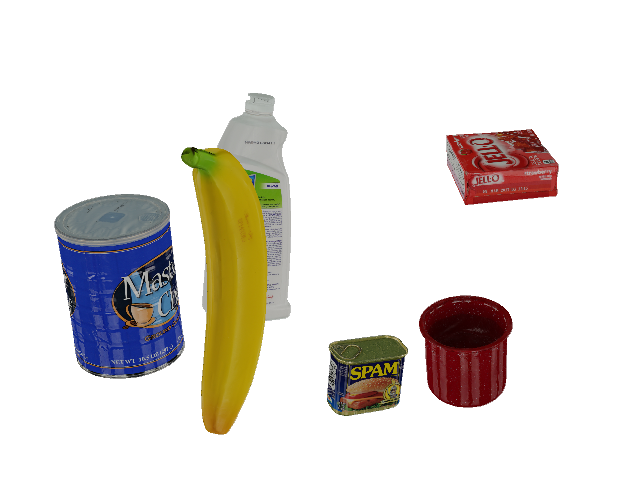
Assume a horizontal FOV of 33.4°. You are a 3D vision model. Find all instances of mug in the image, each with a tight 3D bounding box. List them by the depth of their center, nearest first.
[{"bbox_3d":[0.153,0.109,1.097,0.093,0.081,0.117,10,36,23],"label":"mug"}]

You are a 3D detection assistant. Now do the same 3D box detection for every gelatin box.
[{"bbox_3d":[0.143,-0.061,0.853,0.073,0.030,0.089,-4,25,-1],"label":"gelatin box"}]

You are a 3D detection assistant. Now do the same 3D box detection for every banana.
[{"bbox_3d":[-0.059,0.022,0.650,0.037,0.198,0.069,14,32,30],"label":"banana"}]

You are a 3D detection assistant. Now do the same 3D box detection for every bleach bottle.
[{"bbox_3d":[-0.072,-0.037,1.185,0.102,0.251,0.068,-2,19,-30],"label":"bleach bottle"}]

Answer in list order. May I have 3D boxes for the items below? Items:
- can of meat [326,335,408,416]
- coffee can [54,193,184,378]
[{"bbox_3d":[0.060,0.178,1.407,0.102,0.084,0.057,-5,25,-22],"label":"can of meat"},{"bbox_3d":[-0.183,0.041,0.983,0.103,0.140,0.103,-3,25,1],"label":"coffee can"}]
